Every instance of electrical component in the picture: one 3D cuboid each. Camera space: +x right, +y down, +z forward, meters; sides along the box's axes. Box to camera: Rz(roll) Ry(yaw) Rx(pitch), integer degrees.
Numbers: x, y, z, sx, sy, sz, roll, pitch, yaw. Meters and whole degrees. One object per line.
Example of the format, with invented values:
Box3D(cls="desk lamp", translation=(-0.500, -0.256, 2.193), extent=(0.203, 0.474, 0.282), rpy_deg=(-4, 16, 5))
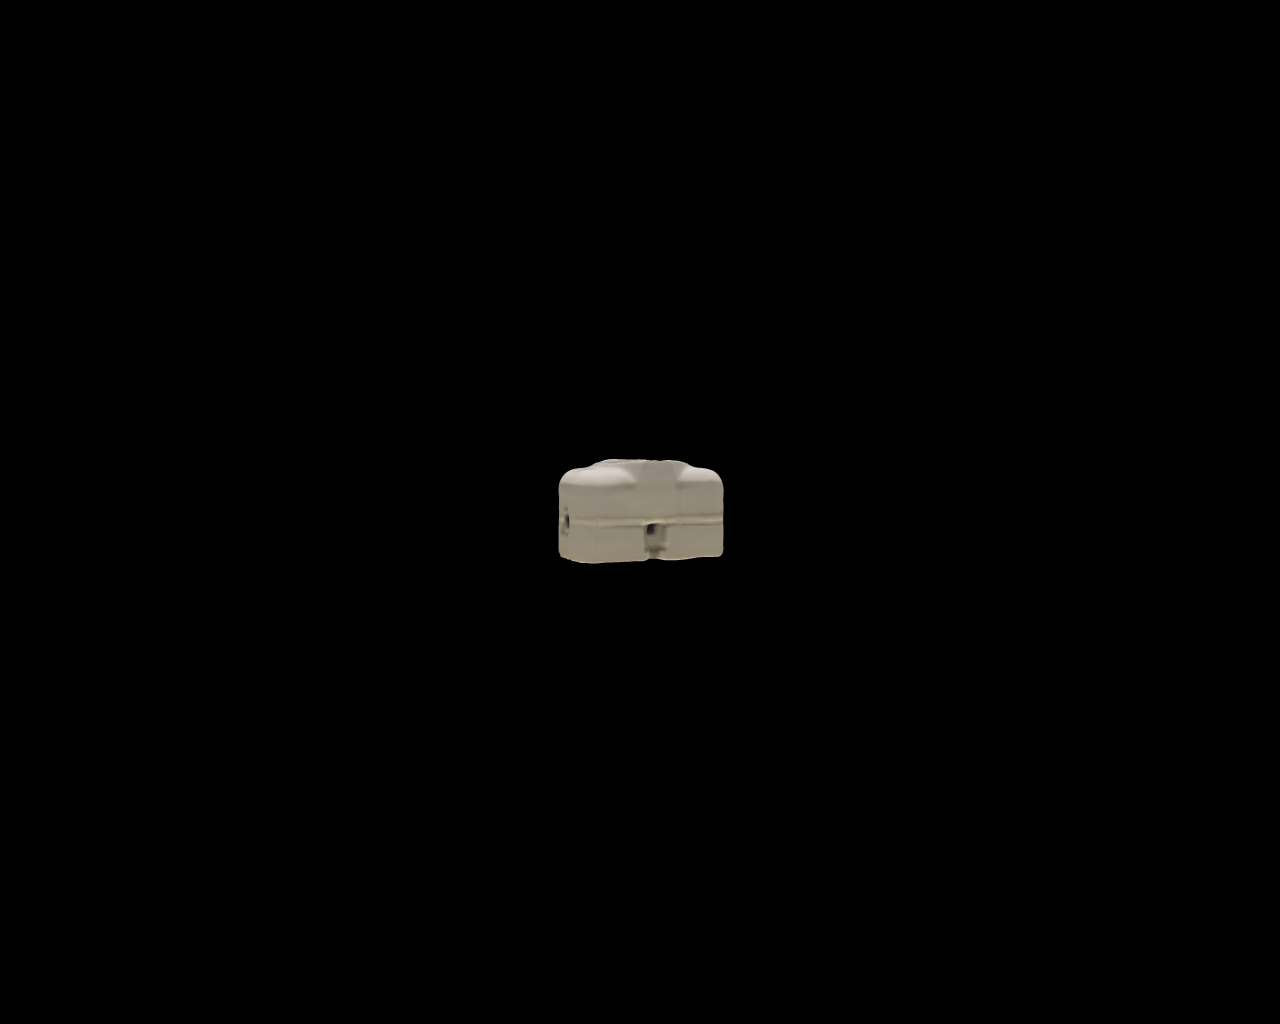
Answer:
Box3D(cls="electrical component", translation=(0.001, -0.003, 0.650), extent=(0.095, 0.059, 0.053), rpy_deg=(-1, 4, -20))
